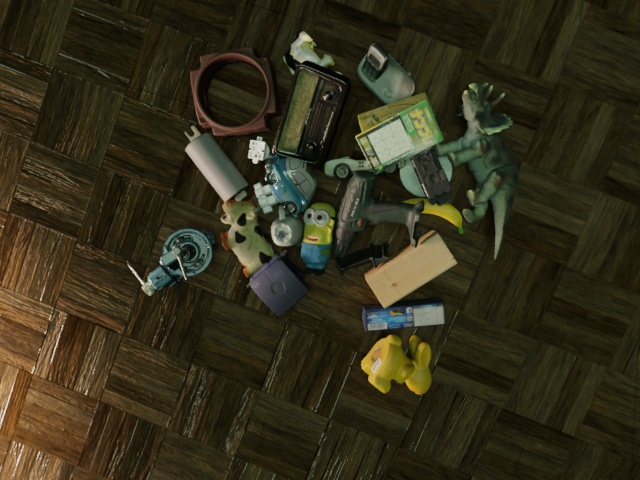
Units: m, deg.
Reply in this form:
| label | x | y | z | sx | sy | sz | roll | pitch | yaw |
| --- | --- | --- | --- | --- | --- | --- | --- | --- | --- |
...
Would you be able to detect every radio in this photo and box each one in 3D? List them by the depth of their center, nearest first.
| label | x | y | z | sx | sy | sz | roll | pitch | yaw |
| --- | --- | --- | --- | --- | --- | --- | --- | --- | --- |
| radio | -0.019 | -0.294 | 1.281 | 0.131 | 0.073 | 0.229 | 20 | 120 | 1 |

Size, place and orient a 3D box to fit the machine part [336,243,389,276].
| label | x | y | z | sx | sy | sz | roll | pitch | yaw |
| --- | --- | --- | --- | --- | --- | --- | --- | --- | --- |
| machine part | 0.107 | 0.048 | 1.348 | 0.139 | 0.084 | 0.039 | -17 | 124 | 17 |

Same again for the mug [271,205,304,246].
| label | x | y | z | sx | sy | sz | roll | pitch | yaw |
| --- | --- | --- | --- | --- | --- | --- | --- | --- | --- |
| mug | -0.084 | -0.033 | 1.331 | 0.081 | 0.107 | 0.109 | -1 | 98 | 3 |

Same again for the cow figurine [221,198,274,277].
| label | x | y | z | sx | sy | sz | roll | pitch | yaw |
| --- | --- | --- | --- | --- | --- | --- | --- | --- | --- |
| cow figurine | -0.179 | -0.017 | 1.327 | 0.127 | 0.086 | 0.194 | -30 | 119 | 0 |

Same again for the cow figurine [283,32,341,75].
| label | x | y | z | sx | sy | sz | roll | pitch | yaw |
| --- | --- | --- | --- | --- | --- | --- | --- | --- | --- |
| cow figurine | -0.011 | -0.412 | 1.307 | 0.098 | 0.068 | 0.167 | -43 | 88 | 13 |

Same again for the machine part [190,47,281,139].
| label | x | y | z | sx | sy | sz | roll | pitch | yaw |
| --- | --- | --- | --- | --- | --- | --- | --- | --- | --- |
| machine part | -0.206 | -0.359 | 1.319 | 0.201 | 0.087 | 0.201 | -8 | 94 | 5 |

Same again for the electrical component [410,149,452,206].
| label | x | y | z | sx | sy | sz | roll | pitch | yaw |
| --- | --- | --- | --- | --- | --- | --- | --- | --- | --- |
| electrical component | 0.265 | -0.145 | 1.269 | 0.058 | 0.115 | 0.134 | -24 | 94 | 11 |

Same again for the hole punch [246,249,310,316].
| label | x | y | z | sx | sy | sz | roll | pitch | yaw |
| --- | --- | --- | --- | --- | --- | --- | --- | --- | --- |
| hole punch | -0.100 | 0.111 | 1.333 | 0.142 | 0.092 | 0.115 | -41 | 121 | 11 |

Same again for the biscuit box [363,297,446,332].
| label | x | y | z | sx | sy | sz | roll | pitch | yaw |
| --- | --- | --- | --- | --- | --- | --- | --- | --- | --- |
| biscuit box | 0.209 | 0.187 | 1.354 | 0.203 | 0.063 | 0.059 | -6 | 96 | 5 |

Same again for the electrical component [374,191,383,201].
| label | x | y | z | sx | sy | sz | roll | pitch | yaw |
| --- | --- | --- | --- | --- | --- | --- | --- | --- | --- |
| electrical component | 0.110 | -0.096 | 1.344 | 0.102 | 0.045 | 0.078 | 24 | 125 | 4 |

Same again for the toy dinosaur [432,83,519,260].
| label | x | y | z | sx | sy | sz | roll | pitch | yaw |
| --- | --- | --- | --- | --- | --- | --- | --- | --- | --- |
| toy dinosaur | 0.405 | -0.173 | 1.281 | 0.192 | 0.131 | 0.404 | -27 | 102 | -2 |

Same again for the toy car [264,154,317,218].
| label | x | y | z | sx | sy | sz | roll | pitch | yaw |
| --- | --- | --- | --- | --- | --- | --- | --- | --- | --- |
| toy car | -0.061 | -0.143 | 1.296 | 0.103 | 0.109 | 0.161 | -24 | 119 | 16 |

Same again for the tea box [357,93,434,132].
| label | x | y | z | sx | sy | sz | roll | pitch | yaw |
| --- | --- | --- | --- | --- | --- | --- | --- | --- | --- |
| tea box | 0.182 | -0.276 | 1.285 | 0.170 | 0.098 | 0.068 | -19 | 71 | 7 |

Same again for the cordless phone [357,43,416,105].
| label | x | y | z | sx | sy | sz | roll | pitch | yaw |
| --- | --- | --- | --- | --- | --- | --- | --- | --- | --- |
| cordless phone | 0.161 | -0.386 | 1.239 | 0.089 | 0.184 | 0.146 | -44 | 91 | 2 |

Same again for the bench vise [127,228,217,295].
| label | x | y | z | sx | sy | sz | roll | pitch | yaw |
| --- | --- | --- | --- | --- | --- | --- | --- | --- | --- |
| bench vise | -0.353 | 0.049 | 1.303 | 0.224 | 0.240 | 0.129 | -29 | 89 | -9 |

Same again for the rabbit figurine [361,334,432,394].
| label | x | y | z | sx | sy | sz | roll | pitch | yaw |
| --- | --- | --- | --- | --- | --- | --- | --- | --- | --- |
| rabbit figurine | 0.213 | 0.316 | 1.356 | 0.173 | 0.122 | 0.162 | 34 | 87 | -12 |

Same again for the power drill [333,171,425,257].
| label | x | y | z | sx | sy | sz | roll | pitch | yaw |
| --- | --- | --- | --- | --- | --- | --- | --- | --- | --- |
| power drill | 0.140 | -0.043 | 1.288 | 0.208 | 0.086 | 0.231 | 16 | 115 | 19 |

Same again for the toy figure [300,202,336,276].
| label | x | y | z | sx | sy | sz | roll | pitch | yaw |
| --- | --- | --- | --- | --- | --- | --- | --- | --- | --- |
| toy figure | -0.006 | -0.005 | 1.343 | 0.082 | 0.089 | 0.180 | 4 | 105 | 0 |

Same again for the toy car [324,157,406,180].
| label | x | y | z | sx | sy | sz | roll | pitch | yaw |
| --- | --- | --- | --- | --- | --- | --- | --- | --- | --- |
| toy car | 0.110 | -0.182 | 1.318 | 0.202 | 0.073 | 0.056 | -6 | 96 | 5 |

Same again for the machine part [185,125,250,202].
| label | x | y | z | sx | sy | sz | roll | pitch | yaw |
| --- | --- | --- | --- | --- | --- | --- | --- | --- | --- |
| machine part | -0.257 | -0.179 | 1.344 | 0.079 | 0.079 | 0.243 | -36 | 93 | 7 |
